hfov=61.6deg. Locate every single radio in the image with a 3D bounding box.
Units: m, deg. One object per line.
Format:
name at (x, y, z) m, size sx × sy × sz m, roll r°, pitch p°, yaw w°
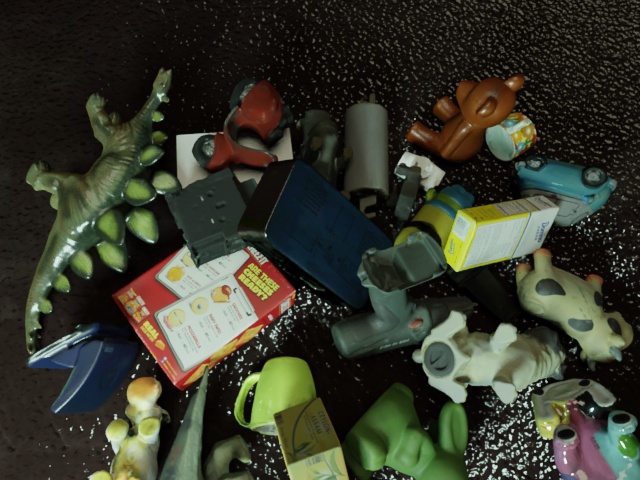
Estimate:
radio at (-0.002, -0.002, 0.785) m, size 0.229 × 0.073 × 0.131 m, roll 39°, pitch 68°, yaw -32°

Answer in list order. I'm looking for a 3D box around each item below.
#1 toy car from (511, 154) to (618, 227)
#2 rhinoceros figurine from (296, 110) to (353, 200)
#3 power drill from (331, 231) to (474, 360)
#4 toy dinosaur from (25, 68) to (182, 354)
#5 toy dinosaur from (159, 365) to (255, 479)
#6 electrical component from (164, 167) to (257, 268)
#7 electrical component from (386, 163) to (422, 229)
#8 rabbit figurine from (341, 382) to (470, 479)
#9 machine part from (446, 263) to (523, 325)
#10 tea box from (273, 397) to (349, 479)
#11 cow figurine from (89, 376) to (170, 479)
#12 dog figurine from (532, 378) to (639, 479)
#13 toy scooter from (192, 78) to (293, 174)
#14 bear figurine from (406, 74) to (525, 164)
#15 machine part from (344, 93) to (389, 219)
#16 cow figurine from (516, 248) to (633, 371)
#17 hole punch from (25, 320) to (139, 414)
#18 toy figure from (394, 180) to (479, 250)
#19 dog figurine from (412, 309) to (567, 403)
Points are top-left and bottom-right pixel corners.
toy car at (0.398, -0.076, 0.898) m, size 0.162 × 0.109 × 0.103 m, roll 16°, pitch 84°, yaw 12°
rhinoceros figurine at (0.001, -0.127, 0.891) m, size 0.073 × 0.112 × 0.190 m, roll 4°, pitch 77°, yaw -19°
power drill at (0.126, 0.081, 0.758) m, size 0.232 × 0.207 × 0.086 m, roll -18°, pitch 58°, yaw -9°
toy dinosaur at (-0.340, -0.054, 0.814) m, size 0.199 × 0.105 × 0.471 m, roll 31°, pitch 88°, yaw 18°
toy dinosaur at (-0.150, 0.380, 0.666) m, size 0.192 × 0.131 × 0.405 m, roll -21°, pitch 64°, yaw -13°
electrical component at (-0.146, -0.039, 0.794) m, size 0.134 × 0.058 × 0.115 m, roll -25°, pitch 70°, yaw -14°
electrical component at (0.136, -0.077, 0.884) m, size 0.045 × 0.102 × 0.078 m, roll 19°, pitch 58°, yaw 8°
rabbit figurine at (0.131, 0.289, 0.723) m, size 0.170 × 0.121 × 0.159 m, roll 41°, pitch 53°, yaw 19°
machine part at (0.265, 0.078, 0.855) m, size 0.084 × 0.039 × 0.139 m, roll -29°, pitch 71°, yaw -24°
tea box at (-0.002, 0.297, 0.668) m, size 0.068 × 0.169 × 0.098 m, roll -16°, pitch 25°, yaw -10°
cow figurine at (-0.241, 0.275, 0.720) m, size 0.068 × 0.098 × 0.167 m, roll 3°, pitch 48°, yaw 3°
dog figurine at (0.380, 0.322, 0.730) m, size 0.108 × 0.191 × 0.219 m, roll -19°, pitch 99°, yaw 7°
toy scooter at (-0.101, -0.165, 0.847) m, size 0.135 × 0.075 × 0.184 m, roll 29°, pitch 71°, yaw 9°
bear figurine at (0.239, -0.212, 0.891) m, size 0.132 × 0.195 × 0.120 m, roll 41°, pitch 74°, yaw 14°
machine part at (0.078, -0.144, 0.916) m, size 0.079 × 0.079 × 0.243 m, roll 3°, pitch 68°, yaw -3°
cow figurine at (0.391, 0.112, 0.818) m, size 0.195 × 0.085 × 0.127 m, roll 28°, pitch 56°, yaw -7°
hole punch at (-0.311, 0.172, 0.732) m, size 0.116 × 0.142 × 0.092 m, roll -33°, pitch 71°, yaw -1°
toy figure at (0.186, -0.027, 0.866) m, size 0.082 × 0.089 × 0.180 m, roll 32°, pitch 71°, yaw 34°
dog figurine at (0.251, 0.170, 0.787) m, size 0.173 × 0.190 × 0.121 m, roll 11°, pitch 89°, yaw 39°
